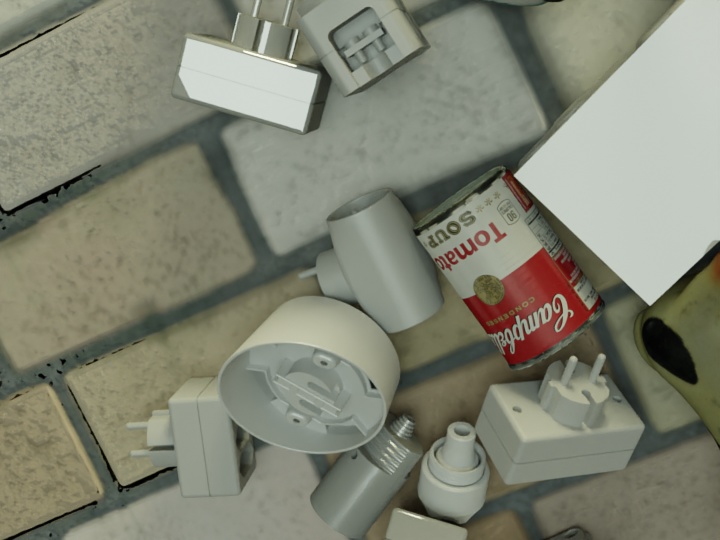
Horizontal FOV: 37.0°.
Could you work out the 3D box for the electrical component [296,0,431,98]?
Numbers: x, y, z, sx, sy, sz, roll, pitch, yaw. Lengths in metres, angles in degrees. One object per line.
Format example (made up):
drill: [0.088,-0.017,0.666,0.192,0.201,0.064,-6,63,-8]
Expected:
electrical component: [0.002,-0.135,0.602,0.050,0.089,0.055,-32,96,12]

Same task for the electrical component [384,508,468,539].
electrical component: [0.033,0.193,0.663,0.047,0.065,0.076,15,73,7]

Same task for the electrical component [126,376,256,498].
electrical component: [-0.112,0.107,0.688,0.077,0.047,0.065,-4,101,8]

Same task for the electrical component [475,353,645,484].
electrical component: [0.121,0.078,0.624,0.083,0.047,0.075,-3,128,-22]

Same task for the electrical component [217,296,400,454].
electrical component: [-0.028,0.066,0.648,0.099,0.064,0.099,14,130,17]

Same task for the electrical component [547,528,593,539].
electrical component: [0.105,0.222,0.653,0.109,0.108,0.056,-28,99,12]

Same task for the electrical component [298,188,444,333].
electrical component: [0.000,0.000,0.654,0.079,0.043,0.077,-20,105,23]

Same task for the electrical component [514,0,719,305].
electrical component: [0.190,-0.087,0.603,0.105,0.060,0.186,43,103,-3]

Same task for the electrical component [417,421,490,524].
electrical component: [0.059,0.122,0.665,0.043,0.043,0.062,9,124,6]

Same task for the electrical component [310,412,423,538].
electrical component: [0.009,0.124,0.678,0.043,0.043,0.081,35,104,-1]

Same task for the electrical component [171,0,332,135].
electrical component: [-0.058,-0.128,0.633,0.083,0.047,0.075,17,103,4]
